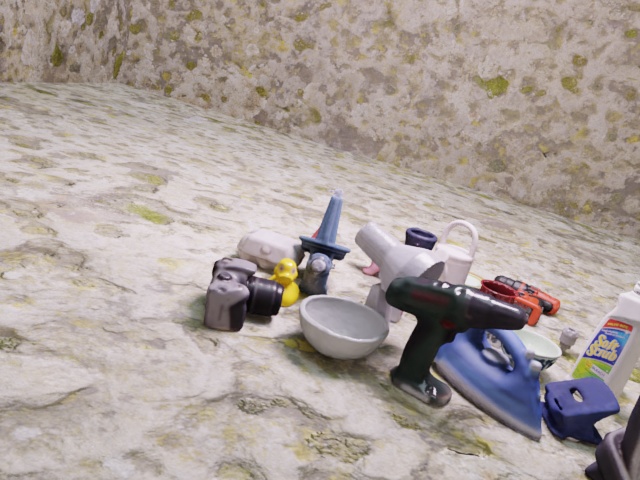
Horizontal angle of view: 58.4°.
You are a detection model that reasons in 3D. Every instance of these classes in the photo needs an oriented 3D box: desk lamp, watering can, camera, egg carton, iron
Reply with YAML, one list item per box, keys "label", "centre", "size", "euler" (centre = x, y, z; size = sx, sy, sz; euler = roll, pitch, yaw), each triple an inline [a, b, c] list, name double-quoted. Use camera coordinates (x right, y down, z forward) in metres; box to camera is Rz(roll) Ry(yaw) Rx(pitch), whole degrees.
- label: "desk lamp"
  centre: [0.118, 0.085, 1.112]
  size: [0.202, 0.213, 0.118]
  euler: [28, 22, 33]
- label: "watering can"
  centre: [0.334, 0.046, 1.438]
  size: [0.100, 0.194, 0.173]
  euler: [19, 18, 10]
- label: "camera"
  centre: [-0.136, 0.096, 1.052]
  size: [0.137, 0.101, 0.143]
  euler: [13, 18, -9]
- label: "egg carton"
  centre: [-0.113, 0.027, 1.328]
  size: [0.150, 0.069, 0.107]
  euler: [19, 18, 10]
- label: "iron"
  centre: [0.314, 0.213, 1.011]
  size: [0.119, 0.141, 0.257]
  euler: [4, 21, -32]

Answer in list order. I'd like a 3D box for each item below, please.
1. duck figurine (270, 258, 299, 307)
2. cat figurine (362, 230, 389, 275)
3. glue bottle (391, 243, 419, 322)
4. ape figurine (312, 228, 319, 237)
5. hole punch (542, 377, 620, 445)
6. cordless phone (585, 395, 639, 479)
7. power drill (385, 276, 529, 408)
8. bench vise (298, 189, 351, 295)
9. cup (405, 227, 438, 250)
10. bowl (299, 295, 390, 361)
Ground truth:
- label: "duck figurine"
  centre: [-0.074, 0.078, 1.182]
  size: [0.077, 0.086, 0.104]
  euler: [13, 18, -8]
- label: "cat figurine"
  centre: [0.159, 0.036, 1.446]
  size: [0.127, 0.118, 0.067]
  euler: [24, 20, 25]
- label: "glue bottle"
  centre: [0.182, 0.087, 1.225]
  size: [0.037, 0.173, 0.078]
  euler: [19, 18, 10]
- label: "ape figurine"
  centre: [0.013, -0.007, 1.497]
  size: [0.076, 0.092, 0.078]
  euler: [15, 18, -3]
- label: "hole punch"
  centre: [0.442, 0.285, 0.984]
  size: [0.101, 0.091, 0.108]
  euler: [15, 18, -3]
- label: "cordless phone"
  centre: [0.489, 0.292, 0.848]
  size: [0.148, 0.185, 0.093]
  euler: [0, 23, -39]
- label: "power drill"
  centre: [0.204, 0.164, 0.955]
  size: [0.228, 0.208, 0.076]
  euler: [24, 20, 26]
- label: "bench vise"
  centre: [0.023, 0.007, 1.256]
  size: [0.122, 0.220, 0.207]
  euler: [10, 19, -16]
- label: "cup"
  centre: [0.275, 0.018, 1.635]
  size: [0.092, 0.095, 0.117]
  euler: [13, 18, -9]
- label: "bowl"
  centre: [0.036, 0.167, 1.026]
  size: [0.167, 0.075, 0.167]
  euler: [14, 18, -4]
